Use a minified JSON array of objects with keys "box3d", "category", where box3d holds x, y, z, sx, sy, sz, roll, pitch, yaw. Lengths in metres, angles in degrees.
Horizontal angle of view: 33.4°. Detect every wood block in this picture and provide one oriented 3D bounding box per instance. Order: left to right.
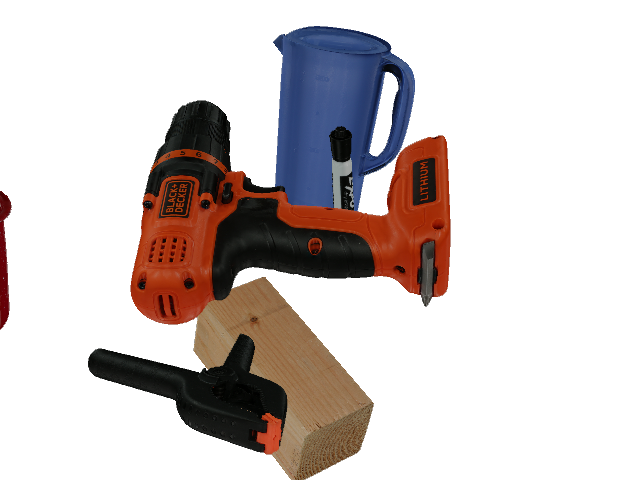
[{"box3d":[-0.044,0.147,1.160,0.090,0.090,0.206,-20,51,-30],"category":"wood block"}]

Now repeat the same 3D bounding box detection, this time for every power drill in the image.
[{"box3d":[-0.015,-0.025,0.655,0.187,0.057,0.184,-2,45,5],"category":"power drill"}]

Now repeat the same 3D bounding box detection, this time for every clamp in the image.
[{"box3d":[-0.084,0.127,0.929,0.164,0.036,0.210,-7,19,-38],"category":"clamp"}]

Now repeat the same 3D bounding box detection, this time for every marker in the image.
[{"box3d":[0.019,-0.044,0.918,0.020,0.121,0.020,-2,37,1],"category":"marker"}]

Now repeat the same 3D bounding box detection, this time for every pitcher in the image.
[{"box3d":[0.016,-0.136,1.329,0.144,0.243,0.149,-3,25,-21],"category":"pitcher"}]

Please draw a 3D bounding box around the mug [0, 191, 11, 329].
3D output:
[{"box3d":[-0.247,0.020,0.659,0.117,0.081,0.093,-18,32,-38],"category":"mug"}]
